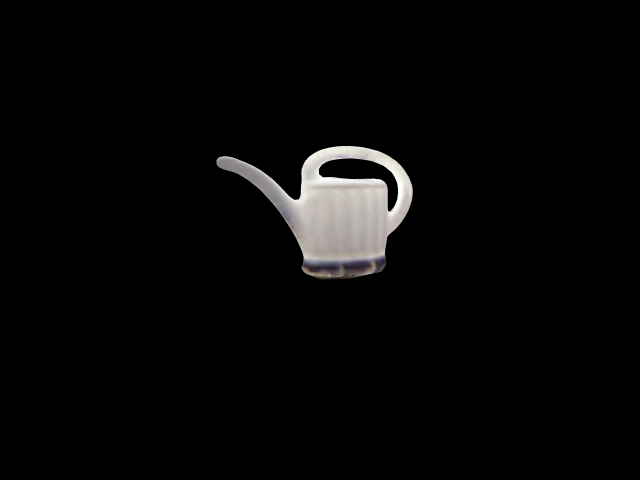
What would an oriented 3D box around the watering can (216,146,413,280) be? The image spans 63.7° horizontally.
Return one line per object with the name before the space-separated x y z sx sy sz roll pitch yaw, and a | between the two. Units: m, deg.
watering can | 0.003 -0.043 0.850 0.348 0.223 0.104 -3 6 -24
